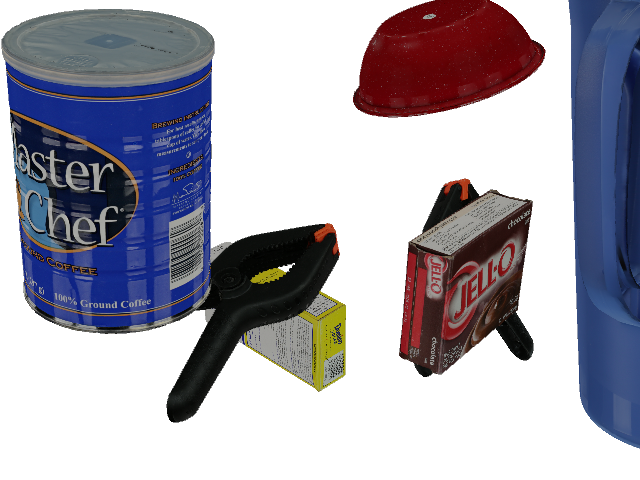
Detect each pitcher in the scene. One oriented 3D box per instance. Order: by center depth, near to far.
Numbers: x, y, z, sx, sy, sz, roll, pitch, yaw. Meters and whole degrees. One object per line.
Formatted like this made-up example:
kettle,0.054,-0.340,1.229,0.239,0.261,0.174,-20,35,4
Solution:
pitcher,0.181,-0.016,0.528,0.149,0.243,0.145,-4,20,-2

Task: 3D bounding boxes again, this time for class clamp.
clamp,-0.079,0.042,0.844,0.209,0.036,0.165,-35,46,-27
clamp,0.119,0.036,0.924,0.120,0.171,0.039,-15,0,-33

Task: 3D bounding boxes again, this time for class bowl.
bowl,0.097,-0.158,0.870,0.162,0.055,0.162,-15,25,7

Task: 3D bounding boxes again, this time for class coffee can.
coffee can,-0.107,-0.038,0.554,0.103,0.140,0.103,3,28,-2

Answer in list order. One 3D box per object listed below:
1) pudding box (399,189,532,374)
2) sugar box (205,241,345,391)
pudding box,0.100,0.025,0.727,0.039,0.090,0.113,21,33,29
sugar box,-0.050,0.076,1.107,0.048,0.093,0.176,-26,41,-36
